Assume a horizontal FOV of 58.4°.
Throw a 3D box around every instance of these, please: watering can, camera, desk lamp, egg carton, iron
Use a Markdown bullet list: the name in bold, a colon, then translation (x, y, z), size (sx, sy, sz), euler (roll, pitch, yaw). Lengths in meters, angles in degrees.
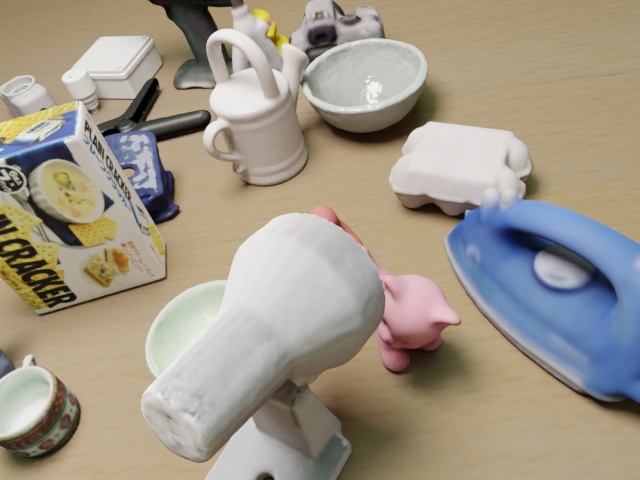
- **watering can**: translation (-0.080, -0.175, 0.707), size (0.100, 0.194, 0.173), euler (6, 51, 19)
- **camera**: translation (0.023, -0.325, 0.877), size (0.143, 0.101, 0.136), euler (-9, 48, 6)
- **desk lamp**: translation (-0.036, 0.114, 0.429), size (0.117, 0.214, 0.203), euler (17, 56, 27)
- **egg carton**: translation (0.159, -0.077, 0.647), size (0.150, 0.069, 0.107), euler (11, 53, 23)
- **iron**: translation (0.206, 0.021, 0.500), size (0.119, 0.142, 0.257), euler (-39, 52, -20)

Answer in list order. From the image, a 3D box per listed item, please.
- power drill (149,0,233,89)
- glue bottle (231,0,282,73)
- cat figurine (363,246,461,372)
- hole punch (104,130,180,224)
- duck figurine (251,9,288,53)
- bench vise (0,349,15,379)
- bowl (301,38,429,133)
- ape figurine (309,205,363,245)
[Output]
- **power drill**: translation (-0.214, -0.339, 0.875), size (0.229, 0.209, 0.075), euler (1, 50, 15)
- **glue bottle**: translation (-0.098, -0.279, 0.817), size (0.078, 0.173, 0.037), euler (-26, 48, -9)
- **cat figurine**: translation (0.070, 0.056, 0.519), size (0.067, 0.118, 0.127), euler (-28, 49, -11)
- **hole punch**: translation (-0.245, -0.075, 0.730), size (0.108, 0.091, 0.101), euler (-14, 48, 1)
- **duck figurine**: translation (-0.090, -0.328, 0.918), size (0.077, 0.086, 0.104), euler (-18, 48, -2)
- **bench vise**: translation (-0.411, 0.111, 0.520), size (0.121, 0.220, 0.207), euler (5, 51, 18)
- **bowl**: translation (0.063, -0.197, 0.772), size (0.167, 0.075, 0.167), euler (-7, 48, 8)
- **ape figurine**: translation (0.006, 0.002, 0.600), size (0.077, 0.092, 0.076), euler (1, 50, 15)
